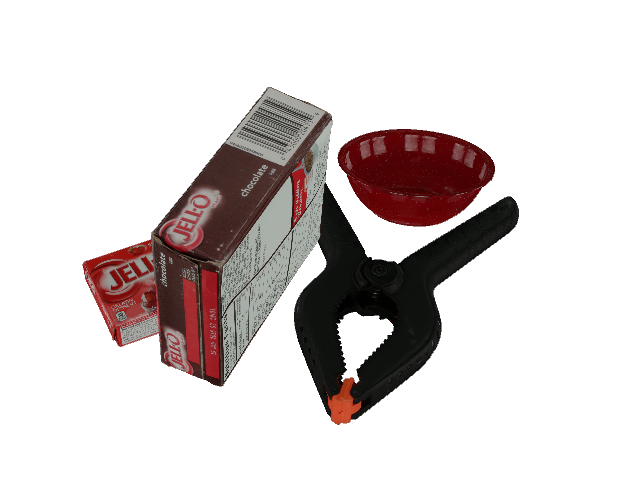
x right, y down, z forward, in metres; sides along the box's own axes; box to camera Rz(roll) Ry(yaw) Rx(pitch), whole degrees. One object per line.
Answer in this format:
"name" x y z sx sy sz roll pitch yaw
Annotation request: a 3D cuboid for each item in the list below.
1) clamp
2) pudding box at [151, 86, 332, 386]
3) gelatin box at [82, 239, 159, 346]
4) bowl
"clamp" 0.029 0.025 0.710 0.165 0.209 0.036 17 -40 14
"pudding box" -0.035 -0.002 0.500 0.039 0.090 0.113 23 50 15
"gelatin box" -0.129 0.035 0.824 0.089 0.030 0.073 -19 50 -20
"bowl" 0.097 -0.059 1.106 0.162 0.055 0.162 2 29 -2
